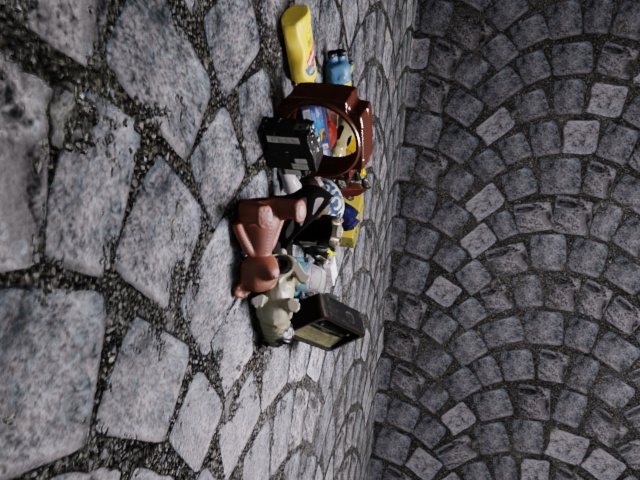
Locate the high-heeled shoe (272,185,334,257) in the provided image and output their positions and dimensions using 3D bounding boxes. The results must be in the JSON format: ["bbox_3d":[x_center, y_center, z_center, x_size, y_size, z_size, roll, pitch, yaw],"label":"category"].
[{"bbox_3d":[-0.038,-0.005,1.213,0.086,0.145,0.248,-48,141,-64],"label":"high-heeled shoe"}]

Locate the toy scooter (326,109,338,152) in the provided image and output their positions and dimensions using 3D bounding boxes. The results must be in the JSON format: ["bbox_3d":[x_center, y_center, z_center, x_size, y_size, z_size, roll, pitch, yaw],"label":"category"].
[{"bbox_3d":[0.006,-0.320,1.387,0.135,0.075,0.184,51,44,-71],"label":"toy scooter"}]

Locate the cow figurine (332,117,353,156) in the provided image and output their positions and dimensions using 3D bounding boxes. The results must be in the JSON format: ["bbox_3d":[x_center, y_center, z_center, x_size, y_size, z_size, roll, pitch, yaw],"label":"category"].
[{"bbox_3d":[0.059,-0.289,1.493,0.194,0.085,0.127,-59,-146,30],"label":"cow figurine"}]

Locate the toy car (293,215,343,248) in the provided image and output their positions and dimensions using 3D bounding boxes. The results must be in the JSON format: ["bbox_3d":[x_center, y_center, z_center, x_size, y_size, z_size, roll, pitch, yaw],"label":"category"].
[{"bbox_3d":[-0.012,-0.020,1.258,0.056,0.202,0.073,13,83,-36],"label":"toy car"}]

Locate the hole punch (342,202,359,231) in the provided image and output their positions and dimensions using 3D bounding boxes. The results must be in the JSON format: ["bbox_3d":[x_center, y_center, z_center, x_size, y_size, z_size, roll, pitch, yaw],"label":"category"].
[{"bbox_3d":[0.055,-0.077,1.610,0.142,0.116,0.092,-42,128,-69],"label":"hole punch"}]

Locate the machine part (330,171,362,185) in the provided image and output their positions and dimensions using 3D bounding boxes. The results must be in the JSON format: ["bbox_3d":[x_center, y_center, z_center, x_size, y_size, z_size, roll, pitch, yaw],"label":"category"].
[{"bbox_3d":[0.044,-0.177,1.465,0.084,0.139,0.039,47,46,-82],"label":"machine part"}]

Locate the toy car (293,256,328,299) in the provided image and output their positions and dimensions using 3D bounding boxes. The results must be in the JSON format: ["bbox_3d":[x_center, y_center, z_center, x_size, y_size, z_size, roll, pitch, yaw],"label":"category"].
[{"bbox_3d":[-0.033,0.104,1.368,0.161,0.103,0.109,44,55,-69],"label":"toy car"}]

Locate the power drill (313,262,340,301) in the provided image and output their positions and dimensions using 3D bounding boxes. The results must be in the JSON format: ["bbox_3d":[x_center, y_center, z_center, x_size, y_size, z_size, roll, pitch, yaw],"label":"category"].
[{"bbox_3d":[0.001,0.184,1.573,0.207,0.086,0.232,43,57,-77],"label":"power drill"}]

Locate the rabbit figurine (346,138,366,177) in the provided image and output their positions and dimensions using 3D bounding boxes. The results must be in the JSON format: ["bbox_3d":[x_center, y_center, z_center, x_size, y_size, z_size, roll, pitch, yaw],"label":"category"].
[{"bbox_3d":[0.073,-0.266,1.646,0.173,0.122,0.162,-72,158,-86],"label":"rabbit figurine"}]

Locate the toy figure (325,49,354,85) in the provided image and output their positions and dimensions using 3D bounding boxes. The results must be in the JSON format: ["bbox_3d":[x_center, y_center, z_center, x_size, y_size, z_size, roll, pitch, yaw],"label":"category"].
[{"bbox_3d":[0.055,-0.442,1.506,0.089,0.082,0.179,-61,151,-51],"label":"toy figure"}]

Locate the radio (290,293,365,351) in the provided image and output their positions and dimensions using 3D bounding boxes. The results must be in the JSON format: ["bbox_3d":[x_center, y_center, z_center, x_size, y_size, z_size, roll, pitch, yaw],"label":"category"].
[{"bbox_3d":[0.014,0.216,1.392,0.229,0.131,0.073,32,37,-52],"label":"radio"}]

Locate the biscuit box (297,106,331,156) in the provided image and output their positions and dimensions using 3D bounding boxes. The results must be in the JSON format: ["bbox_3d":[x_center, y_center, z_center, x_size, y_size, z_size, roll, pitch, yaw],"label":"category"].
[{"bbox_3d":[-0.015,-0.249,1.306,0.063,0.059,0.202,-120,-164,-49],"label":"biscuit box"}]

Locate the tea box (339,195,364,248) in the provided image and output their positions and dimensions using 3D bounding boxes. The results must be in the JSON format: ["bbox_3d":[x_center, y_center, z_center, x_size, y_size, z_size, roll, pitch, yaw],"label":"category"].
[{"bbox_3d":[0.078,-0.064,1.723,0.068,0.098,0.169,75,24,-56],"label":"tea box"}]

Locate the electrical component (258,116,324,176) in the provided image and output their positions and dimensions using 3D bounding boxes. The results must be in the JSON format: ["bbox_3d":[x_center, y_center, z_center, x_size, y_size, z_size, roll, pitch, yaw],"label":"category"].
[{"bbox_3d":[-0.058,-0.192,1.121,0.134,0.115,0.058,75,30,-54],"label":"electrical component"}]

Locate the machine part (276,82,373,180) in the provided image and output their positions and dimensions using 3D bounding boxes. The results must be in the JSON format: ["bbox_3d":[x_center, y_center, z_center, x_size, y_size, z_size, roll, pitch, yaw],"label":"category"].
[{"bbox_3d":[0.011,-0.237,1.186,0.087,0.202,0.200,-63,156,-46],"label":"machine part"}]

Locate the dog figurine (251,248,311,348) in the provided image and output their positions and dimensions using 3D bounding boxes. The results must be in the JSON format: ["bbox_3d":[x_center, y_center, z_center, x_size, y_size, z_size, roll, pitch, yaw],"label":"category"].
[{"bbox_3d":[-0.094,0.133,1.198,0.190,0.121,0.172,100,8,-57],"label":"dog figurine"}]

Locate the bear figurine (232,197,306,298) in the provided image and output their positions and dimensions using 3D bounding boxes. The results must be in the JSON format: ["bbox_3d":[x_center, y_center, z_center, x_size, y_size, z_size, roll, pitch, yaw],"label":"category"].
[{"bbox_3d":[-0.105,0.019,1.027,0.120,0.132,0.195,-8,102,-40],"label":"bear figurine"}]

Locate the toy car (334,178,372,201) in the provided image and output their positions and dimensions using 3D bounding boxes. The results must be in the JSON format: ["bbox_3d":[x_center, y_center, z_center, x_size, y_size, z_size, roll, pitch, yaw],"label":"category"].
[{"bbox_3d":[0.073,-0.152,1.587,0.202,0.089,0.053,-11,69,-52],"label":"toy car"}]

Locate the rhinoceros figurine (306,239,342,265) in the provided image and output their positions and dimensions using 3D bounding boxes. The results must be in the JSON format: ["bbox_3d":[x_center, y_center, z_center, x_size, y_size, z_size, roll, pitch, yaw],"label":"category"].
[{"bbox_3d":[-0.003,-0.004,1.429,0.073,0.112,0.190,-48,168,-15],"label":"rhinoceros figurine"}]
